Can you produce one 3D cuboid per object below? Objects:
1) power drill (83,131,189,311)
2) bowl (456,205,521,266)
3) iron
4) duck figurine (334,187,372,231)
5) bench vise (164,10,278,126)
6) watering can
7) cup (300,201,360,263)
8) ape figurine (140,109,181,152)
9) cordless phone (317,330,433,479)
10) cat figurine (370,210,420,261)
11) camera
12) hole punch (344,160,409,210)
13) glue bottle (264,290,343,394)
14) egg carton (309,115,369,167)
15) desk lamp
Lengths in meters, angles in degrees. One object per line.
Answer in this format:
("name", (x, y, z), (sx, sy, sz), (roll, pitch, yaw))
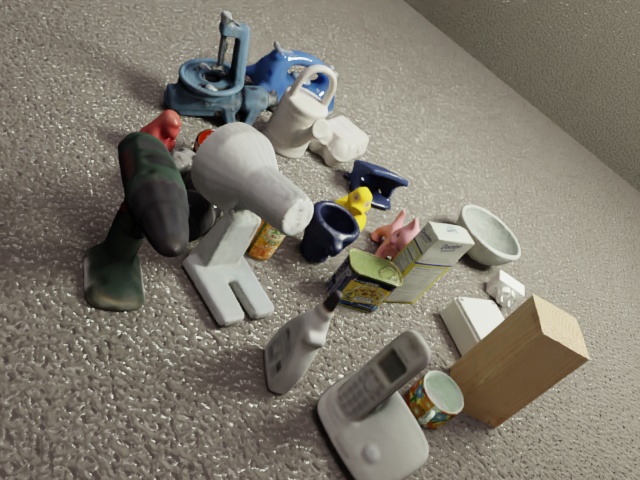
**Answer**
("power drill", (-0.218, -0.013, 0.688), (0.076, 0.208, 0.229), (9, 42, -34))
("bowl", (0.369, 0.002, 1.308), (0.168, 0.074, 0.167), (24, 36, -18))
("iron", (-0.040, -0.372, 1.331), (0.259, 0.141, 0.118), (3, 46, -39))
("duck figurine", (0.069, -0.068, 1.115), (0.077, 0.086, 0.104), (30, 35, -10))
("bench vise", (-0.168, -0.320, 1.086), (0.208, 0.219, 0.121), (-7, 53, -45))
("watering can", (-0.030, -0.264, 1.165), (0.101, 0.194, 0.172), (-14, 58, -49))
("cup", (0.009, 0.003, 0.970), (0.092, 0.095, 0.117), (21, 37, -21))
("ape figurine", (-0.259, -0.173, 0.946), (0.076, 0.092, 0.078), (38, 34, 2))
("cordless phone", (0.091, 0.211, 0.716), (0.094, 0.185, 0.147), (-8, 54, -46))
("cat figurine", (0.157, -0.003, 1.088), (0.067, 0.117, 0.127), (21, 37, -21))
("camera", (-0.193, -0.067, 0.870), (0.143, 0.100, 0.137), (36, 34, -1))
("hole punch", (0.122, -0.135, 1.237), (0.109, 0.091, 0.101), (16, 39, -28))
("glue bottle", (-0.018, 0.122, 0.735), (0.037, 0.173, 0.078), (18, 38, -25))
("egg carton", (0.043, -0.222, 1.290), (0.107, 0.069, 0.151), (41, 34, 7))
("desk lamp", (-0.104, -0.026, 0.800), (0.118, 0.213, 0.203), (-9, 55, -47))
